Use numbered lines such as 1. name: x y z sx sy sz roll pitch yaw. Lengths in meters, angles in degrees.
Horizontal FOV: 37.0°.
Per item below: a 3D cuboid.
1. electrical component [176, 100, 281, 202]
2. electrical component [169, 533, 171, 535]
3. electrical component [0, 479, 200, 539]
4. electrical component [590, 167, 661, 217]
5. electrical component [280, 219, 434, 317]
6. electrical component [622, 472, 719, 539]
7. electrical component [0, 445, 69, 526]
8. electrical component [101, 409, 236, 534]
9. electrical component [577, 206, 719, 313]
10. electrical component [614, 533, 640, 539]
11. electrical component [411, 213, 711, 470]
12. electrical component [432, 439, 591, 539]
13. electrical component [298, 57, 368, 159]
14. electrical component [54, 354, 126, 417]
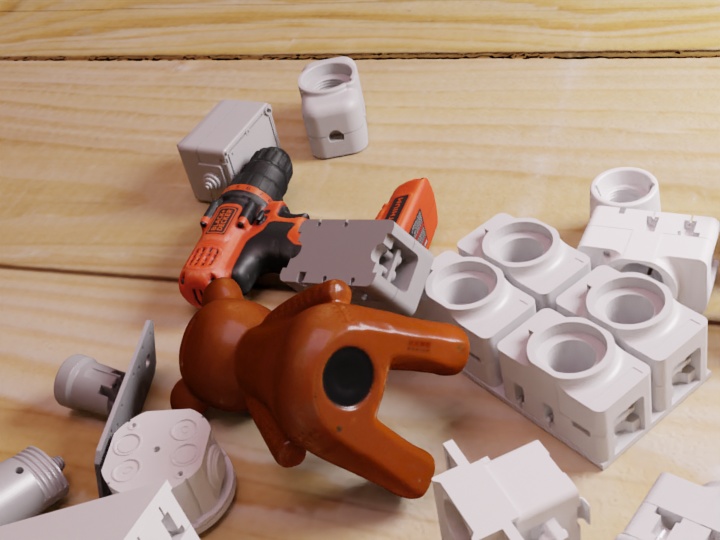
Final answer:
1. electrical component: -0.122 -0.103 0.972 0.061 0.061 0.096 9 45 26
2. electrical component: -0.139 0.177 0.664 0.061 0.035 0.035 3 42 23
3. electrical component: -0.170 0.184 0.603 0.150 0.061 0.089 -19 18 24
4. electrical component: 0.201 -0.045 0.816 0.055 0.047 0.055 -8 39 7
5. electrical component: 0.000 0.000 0.743 0.089 0.056 0.050 3 65 44
6. electrical component: 0.195 0.153 0.579 0.089 0.050 0.055 20 50 34
7. electrical component: -0.232 0.149 0.716 0.043 0.043 0.081 19 36 34
8. electrical component: -0.125 0.132 0.699 0.080 0.051 0.080 -8 39 7
9. electrical component: 0.204 -0.005 0.765 0.089 0.050 0.055 8 44 25
10. electrical component: 0.134 0.189 0.532 0.061 0.061 0.096 19 68 35
11. electrical component: 0.128 0.036 0.730 0.105 0.060 0.186 -34 43 -23
12. electrical component: 0.081 0.150 0.560 0.063 0.121 0.078 -22 39 -13
13. electrical component: -0.025 -0.156 1.008 0.054 0.059 0.095 -10 39 5
14. electrical component: -0.193 0.086 0.786 0.046 0.040 0.040 14 46 22
